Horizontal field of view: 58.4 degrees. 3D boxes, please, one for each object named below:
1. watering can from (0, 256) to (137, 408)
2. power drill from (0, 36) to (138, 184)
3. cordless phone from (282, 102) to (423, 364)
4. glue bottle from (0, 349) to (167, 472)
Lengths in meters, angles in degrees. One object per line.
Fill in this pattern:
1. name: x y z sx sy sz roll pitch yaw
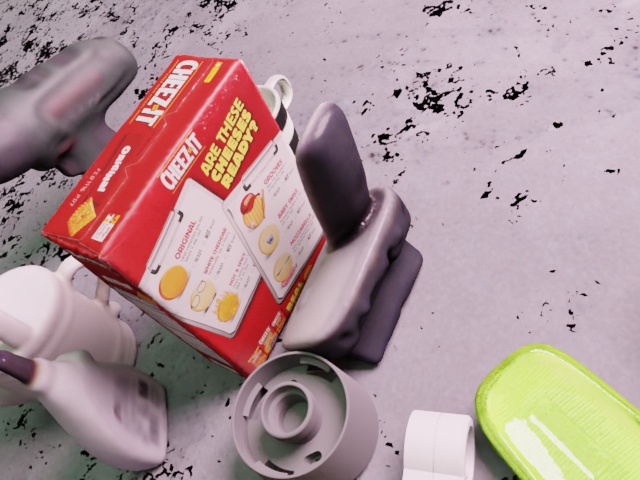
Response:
1. watering can: -0.255 0.078 0.479 0.100 0.195 0.173 7 61 27
2. power drill: -0.235 -0.074 0.564 0.075 0.209 0.230 12 63 29
3. cordless phone: 0.004 0.002 0.427 0.093 0.185 0.148 9 62 28
4. glue bottle: -0.176 0.119 0.432 0.037 0.174 0.078 -19 53 10
